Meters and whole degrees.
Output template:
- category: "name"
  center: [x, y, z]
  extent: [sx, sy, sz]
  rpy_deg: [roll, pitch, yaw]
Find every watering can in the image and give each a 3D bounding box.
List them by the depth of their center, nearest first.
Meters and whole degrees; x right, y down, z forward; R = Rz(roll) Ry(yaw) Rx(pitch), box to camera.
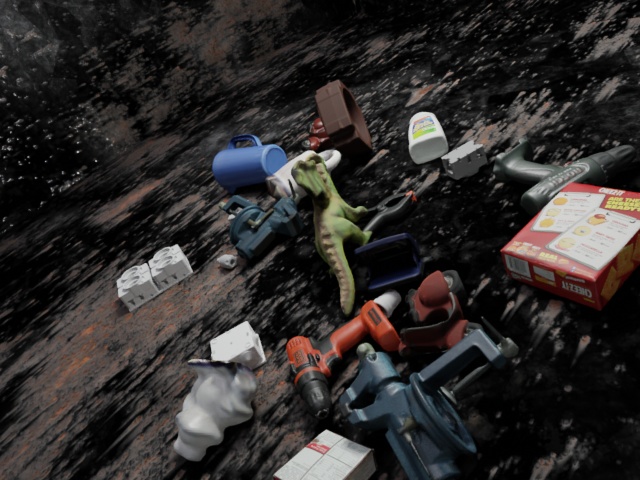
- category: "watering can"
  center: [-0.057, -0.193, 1.505]
  extent: [0.225, 0.103, 0.349]
  rpy_deg: [-35, 16, -9]

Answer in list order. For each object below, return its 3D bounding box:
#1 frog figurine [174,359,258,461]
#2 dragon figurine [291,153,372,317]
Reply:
- category: "frog figurine"
  center: [-0.175, 0.286, 0.868]
  extent: [0.137, 0.121, 0.162]
  rpy_deg: [-2, 72, 23]
- category: "dragon figurine"
  center: [0.003, -0.054, 1.072]
  extent: [0.121, 0.239, 0.420]
  rpy_deg: [-29, 29, 18]
